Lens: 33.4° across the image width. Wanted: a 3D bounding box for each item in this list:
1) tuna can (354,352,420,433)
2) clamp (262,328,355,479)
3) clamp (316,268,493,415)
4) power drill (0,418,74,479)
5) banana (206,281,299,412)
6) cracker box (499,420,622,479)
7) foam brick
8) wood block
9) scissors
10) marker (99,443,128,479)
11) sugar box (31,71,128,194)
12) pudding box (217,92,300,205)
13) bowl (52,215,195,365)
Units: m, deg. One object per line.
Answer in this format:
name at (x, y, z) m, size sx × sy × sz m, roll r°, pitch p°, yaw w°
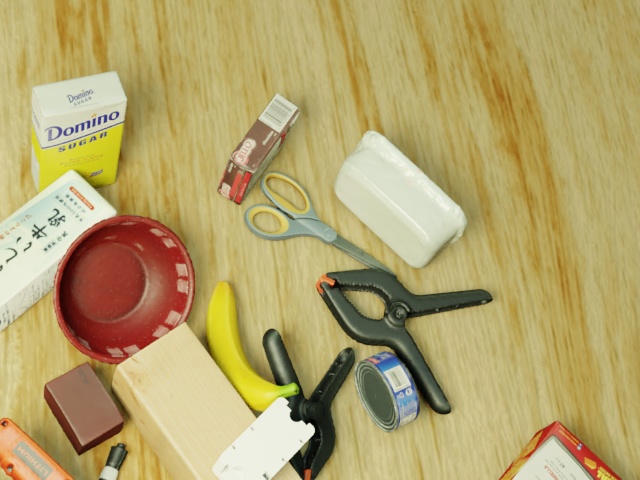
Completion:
tuna can at (0.074, 0.168, 1.185) m, size 0.033 × 0.086 × 0.086 m, roll -21°, pitch 73°, yaw -24°
clamp at (-0.008, 0.185, 1.177) m, size 0.120 × 0.039 × 0.171 m, roll 5°, pitch 75°, yaw -29°
clamp at (0.090, 0.102, 1.247) m, size 0.210 × 0.036 × 0.164 m, roll 20°, pitch 65°, yaw -5°
power drill at (-0.334, 0.257, 0.987) m, size 0.184 × 0.057 × 0.187 m, roll 42°, pitch 65°, yaw 2°
banana at (-0.087, 0.125, 1.162) m, size 0.069 × 0.037 × 0.198 m, roll -39°, pitch 47°, yaw 0°
cracker box at (0.250, 0.332, 1.165) m, size 0.164 × 0.072 × 0.213 m, roll 42°, pitch 64°, yaw 7°
foam brick at (-0.247, 0.177, 1.116) m, size 0.052 × 0.051 × 0.078 m, roll -28°, pitch 76°, yaw -25°
wood block at (-0.122, 0.204, 1.115) m, size 0.090 × 0.090 × 0.206 m, roll -33°, pitch 77°, yaw -26°
scissors at (-0.008, 0.002, 1.278) m, size 0.096 × 0.016 × 0.202 m, roll -40°, pitch 81°, yaw -25°
marker at (-0.227, 0.266, 1.099) m, size 0.020 × 0.020 × 0.121 m, roll 22°, pitch 63°, yaw -4°
sugar box at (-0.267, -0.111, 1.171) m, size 0.093 × 0.176 × 0.048 m, roll -15°, pitch 71°, yaw -21°
pudding box at (-0.074, -0.107, 1.269) m, size 0.039 × 0.090 × 0.113 m, roll 35°, pitch 62°, yaw 1°
bowl at (-0.219, 0.050, 1.155) m, size 0.161 × 0.055 × 0.162 m, roll -5°, pitch 99°, yaw -31°
